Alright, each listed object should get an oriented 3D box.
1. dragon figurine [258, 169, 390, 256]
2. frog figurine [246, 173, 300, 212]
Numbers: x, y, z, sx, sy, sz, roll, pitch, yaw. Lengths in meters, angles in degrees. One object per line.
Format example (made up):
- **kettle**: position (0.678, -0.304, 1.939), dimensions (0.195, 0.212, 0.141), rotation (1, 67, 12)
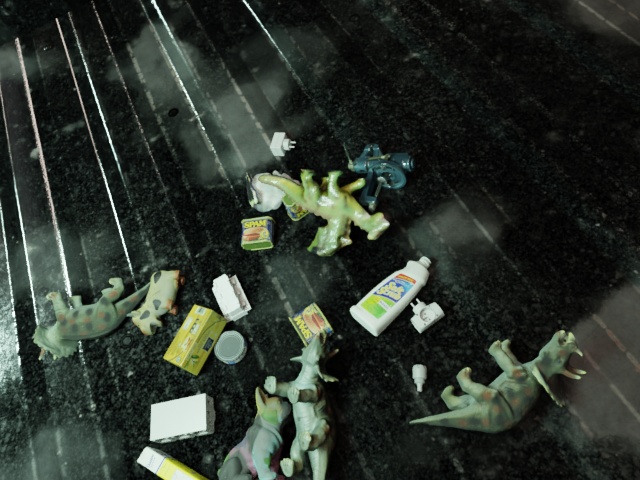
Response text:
- **dragon figurine**: position (0.005, -0.075, 1.483), dimensions (0.410, 0.244, 0.122), rotation (2, 175, 21)
- **frog figurine**: position (-0.147, -0.159, 1.635), dimensions (0.160, 0.140, 0.120), rotation (-10, 132, -20)
